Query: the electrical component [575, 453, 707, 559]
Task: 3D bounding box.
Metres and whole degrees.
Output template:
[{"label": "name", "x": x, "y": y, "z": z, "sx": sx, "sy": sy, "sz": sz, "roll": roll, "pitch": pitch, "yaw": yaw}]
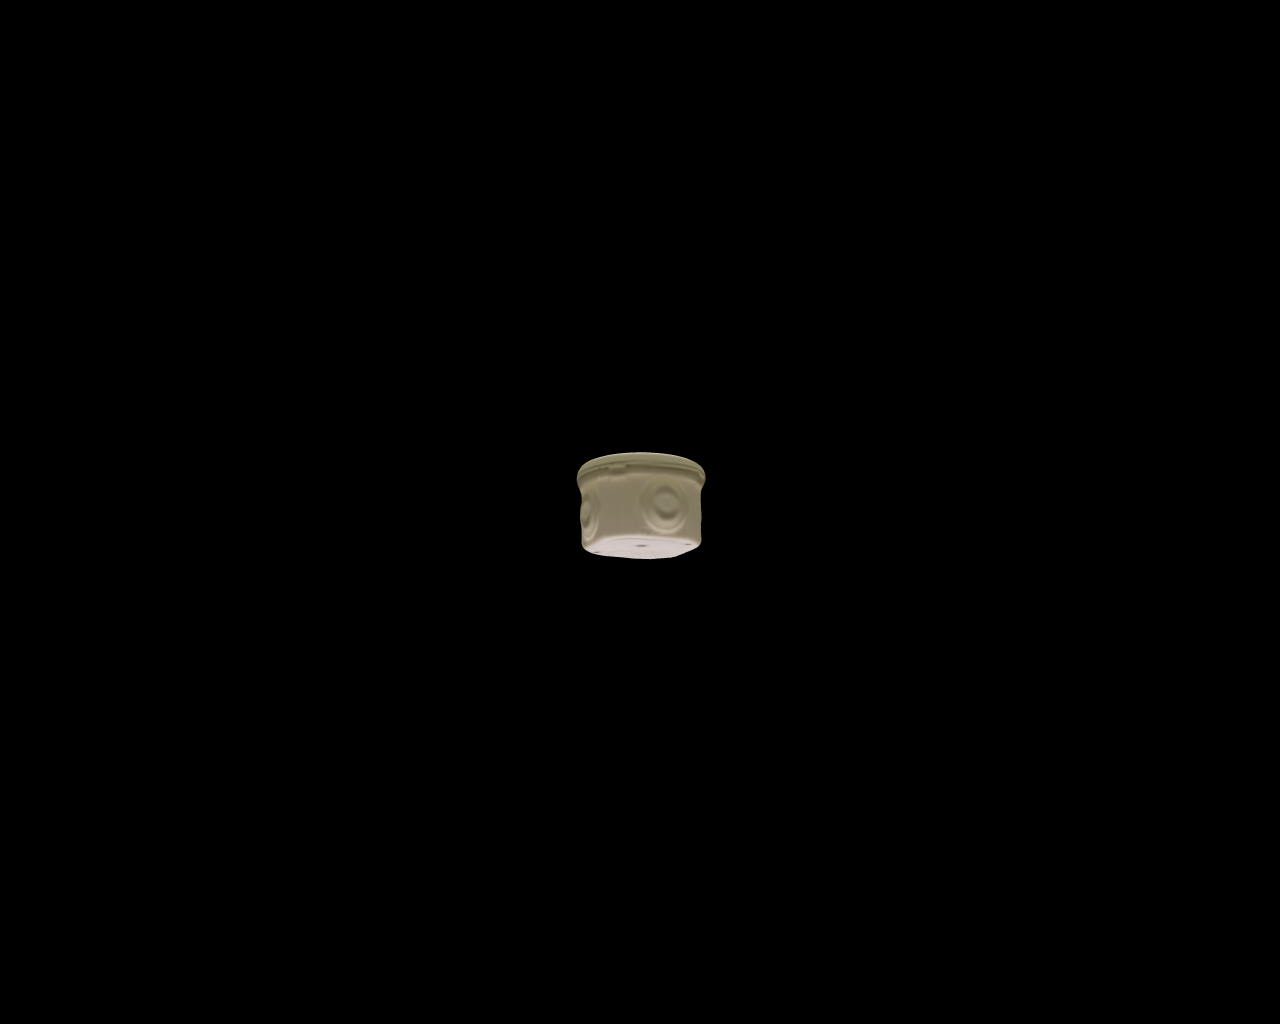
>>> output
[{"label": "electrical component", "x": 0.001, "y": -0.003, "z": 0.650, "sx": 0.080, "sy": 0.051, "sz": 0.080, "roll": 0, "pitch": -14, "yaw": 0}]
